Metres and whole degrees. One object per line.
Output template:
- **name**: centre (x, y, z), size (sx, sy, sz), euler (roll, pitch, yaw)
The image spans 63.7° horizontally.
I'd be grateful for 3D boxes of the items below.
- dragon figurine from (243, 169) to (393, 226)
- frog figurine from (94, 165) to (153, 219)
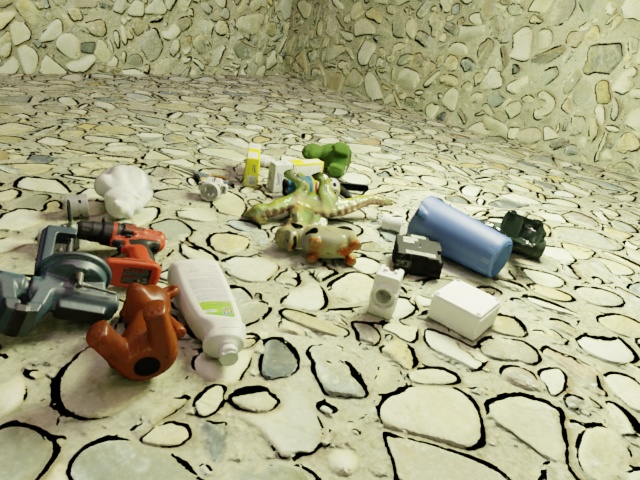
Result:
- **dragon figurine**: centre (0.004, -0.069, 1.376), size (0.410, 0.119, 0.249), euler (6, 41, -3)
- **frog figurine**: centre (-0.478, -0.118, 1.247), size (0.137, 0.122, 0.161), euler (25, 9, -14)
